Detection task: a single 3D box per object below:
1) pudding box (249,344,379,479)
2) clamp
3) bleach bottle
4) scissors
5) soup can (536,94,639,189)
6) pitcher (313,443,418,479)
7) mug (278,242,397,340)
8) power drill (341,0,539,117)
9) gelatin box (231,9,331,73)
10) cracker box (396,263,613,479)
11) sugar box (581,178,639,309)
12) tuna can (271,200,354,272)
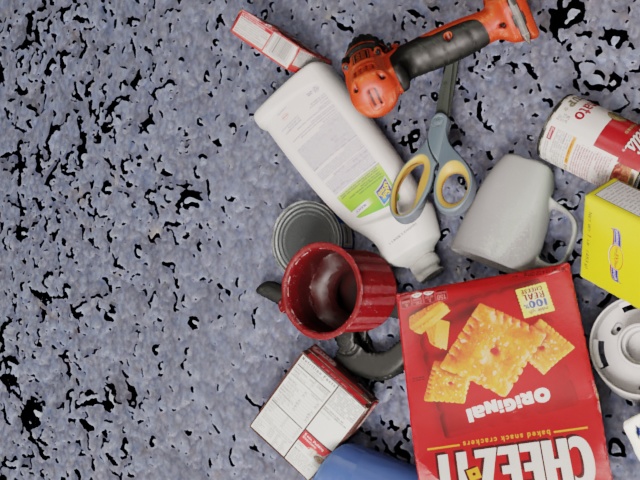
[{"bbox_3d":[-0.007,0.177,1.092,0.090,0.039,0.114,41,111,14],"label":"pudding box"},{"bbox_3d":[0.031,0.114,1.107,0.210,0.036,0.164,-9,87,30],"label":"clamp"},{"bbox_3d":[0.039,-0.059,1.098,0.103,0.068,0.251,-40,72,22],"label":"bleach bottle"},{"bbox_3d":[0.131,-0.103,1.036,0.096,0.016,0.201,17,76,37],"label":"scissors"},{"bbox_3d":[0.259,-0.083,0.976,0.102,0.068,0.068,32,102,26],"label":"soup can"},{"bbox_3d":[0.113,0.275,1.015,0.243,0.149,0.145,18,111,31],"label":"pitcher"},{"bbox_3d":[0.013,0.053,1.050,0.117,0.081,0.093,-22,76,32],"label":"mug"},{"bbox_3d":[0.109,-0.193,1.034,0.188,0.184,0.057,-26,113,11],"label":"power drill"},{"bbox_3d":[-0.042,-0.208,1.141,0.089,0.073,0.030,37,103,25],"label":"gelatin box"},{"bbox_3d":[0.161,0.139,0.949,0.164,0.072,0.213,-10,63,10],"label":"cracker box"},{"bbox_3d":[0.298,0.026,0.886,0.176,0.048,0.093,36,144,44],"label":"sugar box"},{"bbox_3d":[-0.007,0.001,1.135,0.086,0.033,0.086,-1,87,28],"label":"tuna can"}]
